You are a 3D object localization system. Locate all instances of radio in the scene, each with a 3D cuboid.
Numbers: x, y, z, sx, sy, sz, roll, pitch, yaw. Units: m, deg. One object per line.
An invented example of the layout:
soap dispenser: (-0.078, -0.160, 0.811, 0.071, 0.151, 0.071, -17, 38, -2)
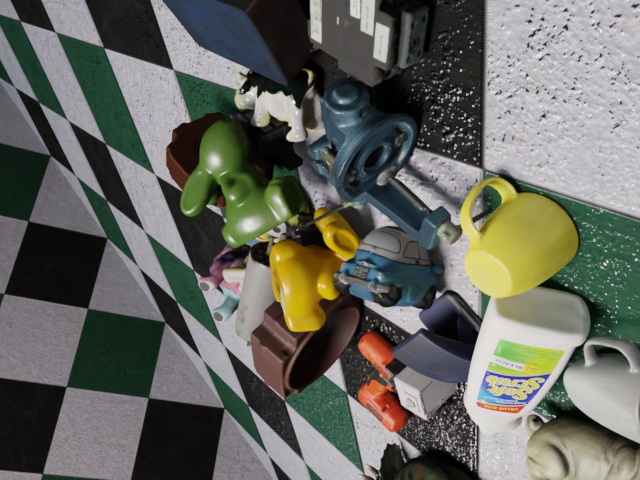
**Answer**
radio: (-0.110, -0.290, 0.690, 0.230, 0.073, 0.131, 35, 172, 37)

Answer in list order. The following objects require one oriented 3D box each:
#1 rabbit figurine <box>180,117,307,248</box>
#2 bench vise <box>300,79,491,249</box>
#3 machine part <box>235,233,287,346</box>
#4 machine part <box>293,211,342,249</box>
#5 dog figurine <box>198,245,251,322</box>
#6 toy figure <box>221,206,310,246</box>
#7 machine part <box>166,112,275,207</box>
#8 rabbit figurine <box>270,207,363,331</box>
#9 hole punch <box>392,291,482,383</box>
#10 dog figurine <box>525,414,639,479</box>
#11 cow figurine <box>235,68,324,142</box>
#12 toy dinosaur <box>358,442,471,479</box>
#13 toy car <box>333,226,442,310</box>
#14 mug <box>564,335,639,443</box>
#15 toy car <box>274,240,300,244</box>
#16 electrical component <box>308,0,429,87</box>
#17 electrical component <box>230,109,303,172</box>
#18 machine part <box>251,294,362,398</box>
rabbit figurine: (-0.119, -0.086, 0.777, 0.159, 0.121, 0.170, -27, 96, 19)
bench vise: (0.071, -0.067, 0.639, 0.241, 0.129, 0.223, 46, 155, 27)
machine part: (-0.096, 0.090, 0.914, 0.079, 0.079, 0.243, 39, 128, 30)
machine part: (-0.002, -0.003, 0.874, 0.138, 0.084, 0.039, 97, 171, -60)
dog figurine: (-0.143, 0.053, 1.080, 0.192, 0.219, 0.108, -15, 115, 22)
toy figure: (-0.097, -0.037, 0.938, 0.180, 0.082, 0.089, -8, 80, 45)
machine part: (-0.164, -0.137, 0.889, 0.179, 0.179, 0.056, 45, 148, 21)
rabbit figurine: (0.014, 0.034, 0.803, 0.122, 0.173, 0.162, -123, 28, -65)
hole punch: (0.174, 0.150, 0.743, 0.116, 0.092, 0.142, 46, 148, 10)
dog figurine: (0.329, 0.232, 0.589, 0.172, 0.121, 0.190, 40, 135, 22)
cow figurine: (-0.066, -0.209, 0.757, 0.168, 0.068, 0.098, 29, 138, 36)
toy dinosaur: (0.211, 0.469, 1.008, 0.192, 0.131, 0.404, 52, 146, 7)
toy car: (0.093, 0.032, 0.712, 0.109, 0.161, 0.103, 15, 91, 37)
mug: (0.298, 0.146, 0.543, 0.109, 0.081, 0.107, 56, 162, -10)
toy car: (-0.040, 0.064, 1.024, 0.074, 0.056, 0.201, 29, 142, 42)
electrical component: (0.049, -0.231, 0.559, 0.134, 0.058, 0.114, 40, 151, 28)
electrical component: (-0.075, -0.157, 0.820, 0.119, 0.075, 0.047, 46, 152, 27)
machine part: (-0.019, 0.164, 0.940, 0.087, 0.201, 0.201, 36, 147, 29)
